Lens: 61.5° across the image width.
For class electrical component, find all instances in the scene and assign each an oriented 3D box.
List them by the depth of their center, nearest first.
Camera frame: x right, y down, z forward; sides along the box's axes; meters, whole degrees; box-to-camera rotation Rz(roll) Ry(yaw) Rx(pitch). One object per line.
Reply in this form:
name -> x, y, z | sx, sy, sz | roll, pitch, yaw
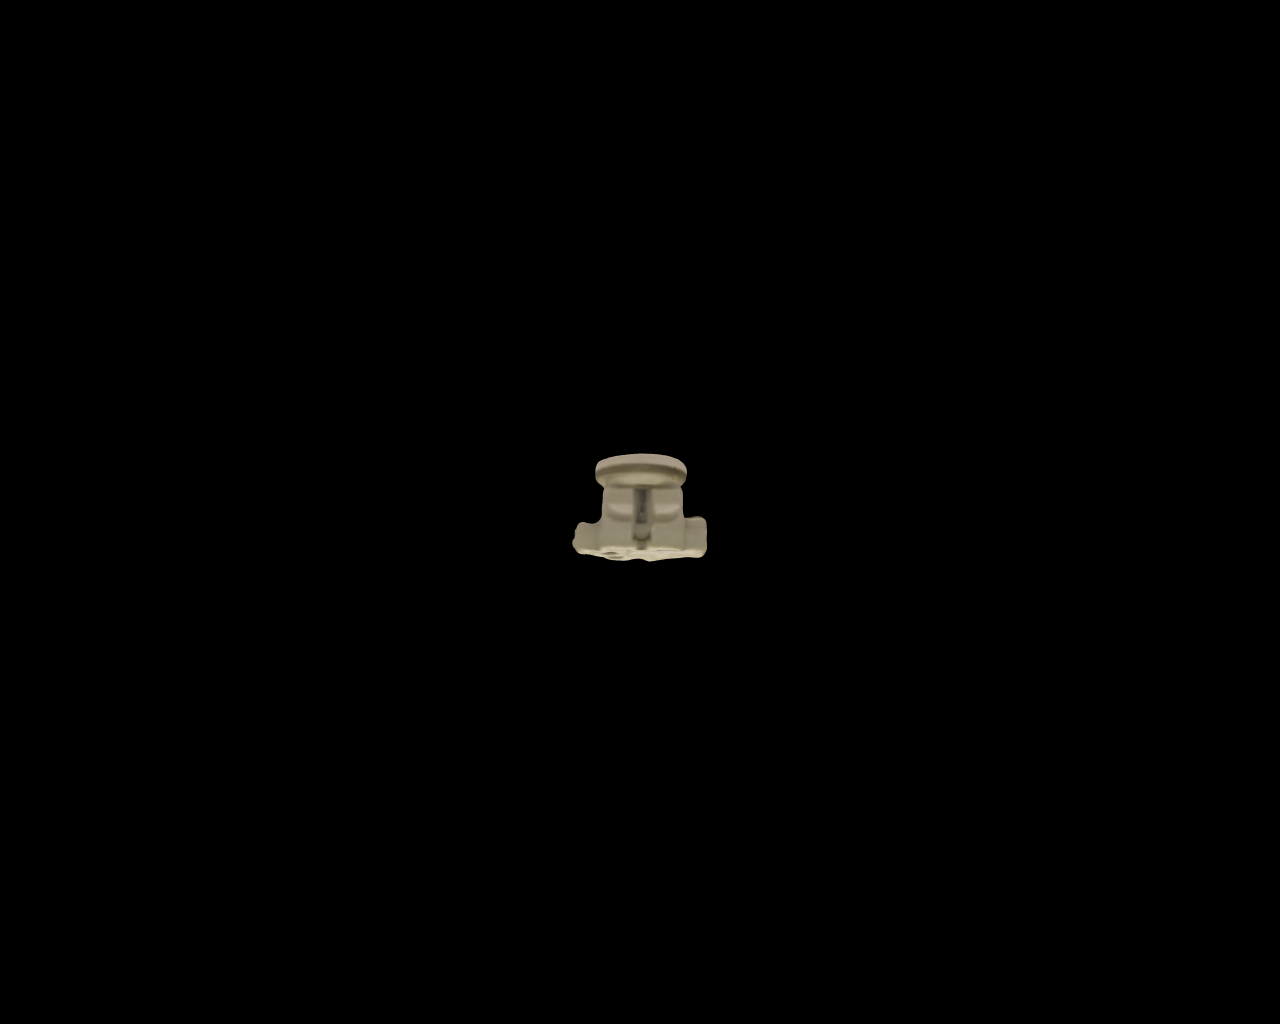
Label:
electrical component -> 0.001, -0.003, 0.650 | 0.078, 0.057, 0.058 | 0, -11, -2
